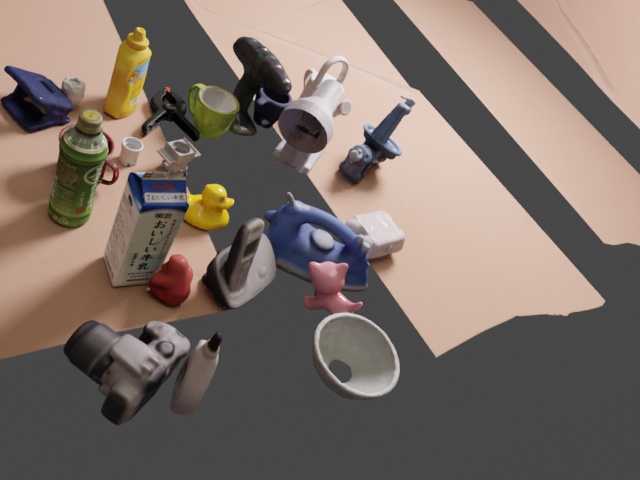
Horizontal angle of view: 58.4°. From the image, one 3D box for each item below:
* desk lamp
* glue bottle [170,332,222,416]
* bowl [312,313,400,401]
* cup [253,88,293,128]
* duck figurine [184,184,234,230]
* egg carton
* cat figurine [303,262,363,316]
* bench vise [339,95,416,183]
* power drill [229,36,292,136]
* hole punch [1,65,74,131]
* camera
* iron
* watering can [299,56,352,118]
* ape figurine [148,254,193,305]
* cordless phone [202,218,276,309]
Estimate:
[{"bbox_3d":[-0.027,-0.256,1.306,0.118,0.213,0.203,32,40,-3],"label":"desk lamp"},{"bbox_3d":[-0.170,0.180,0.816,0.037,0.173,0.078,18,43,-18],"label":"glue bottle"},{"bbox_3d":[0.052,0.216,1.008,0.168,0.074,0.167,19,43,-18],"label":"bowl"},{"bbox_3d":[-0.130,-0.315,1.385,0.091,0.095,0.118,41,40,7],"label":"cup"},{"bbox_3d":[-0.215,-0.073,1.099,0.105,0.086,0.077,19,42,-18],"label":"duck figurine"},{"bbox_3d":[0.118,-0.008,1.275,0.151,0.069,0.107,-14,60,-42],"label":"egg carton"},{"bbox_3d":[0.026,0.095,1.075,0.127,0.117,0.067,44,41,11],"label":"cat figurine"},{"bbox_3d":[0.155,-0.244,1.414,0.121,0.219,0.207,32,40,-3],"label":"bench vise"},{"bbox_3d":[-0.152,-0.347,1.314,0.076,0.208,0.229,-5,54,-37],"label":"power drill"},{"bbox_3d":[-0.529,-0.275,1.078,0.108,0.091,0.101,44,41,11],"label":"hole punch"},{"bbox_3d":[-0.278,0.161,0.816,0.137,0.100,0.143,37,40,2],"label":"camera"},{"bbox_3d":[0.010,0.004,1.134,0.259,0.141,0.118,25,41,-11],"label":"iron"},{"bbox_3d":[0.018,-0.385,1.477,0.173,0.194,0.101,41,40,7],"label":"watering can"},{"bbox_3d":[-0.241,0.058,0.949,0.078,0.092,0.076,-4,53,-36],"label":"ape figurine"},{"bbox_3d":[-0.117,0.022,0.997,0.094,0.185,0.148,41,40,7],"label":"cordless phone"}]
